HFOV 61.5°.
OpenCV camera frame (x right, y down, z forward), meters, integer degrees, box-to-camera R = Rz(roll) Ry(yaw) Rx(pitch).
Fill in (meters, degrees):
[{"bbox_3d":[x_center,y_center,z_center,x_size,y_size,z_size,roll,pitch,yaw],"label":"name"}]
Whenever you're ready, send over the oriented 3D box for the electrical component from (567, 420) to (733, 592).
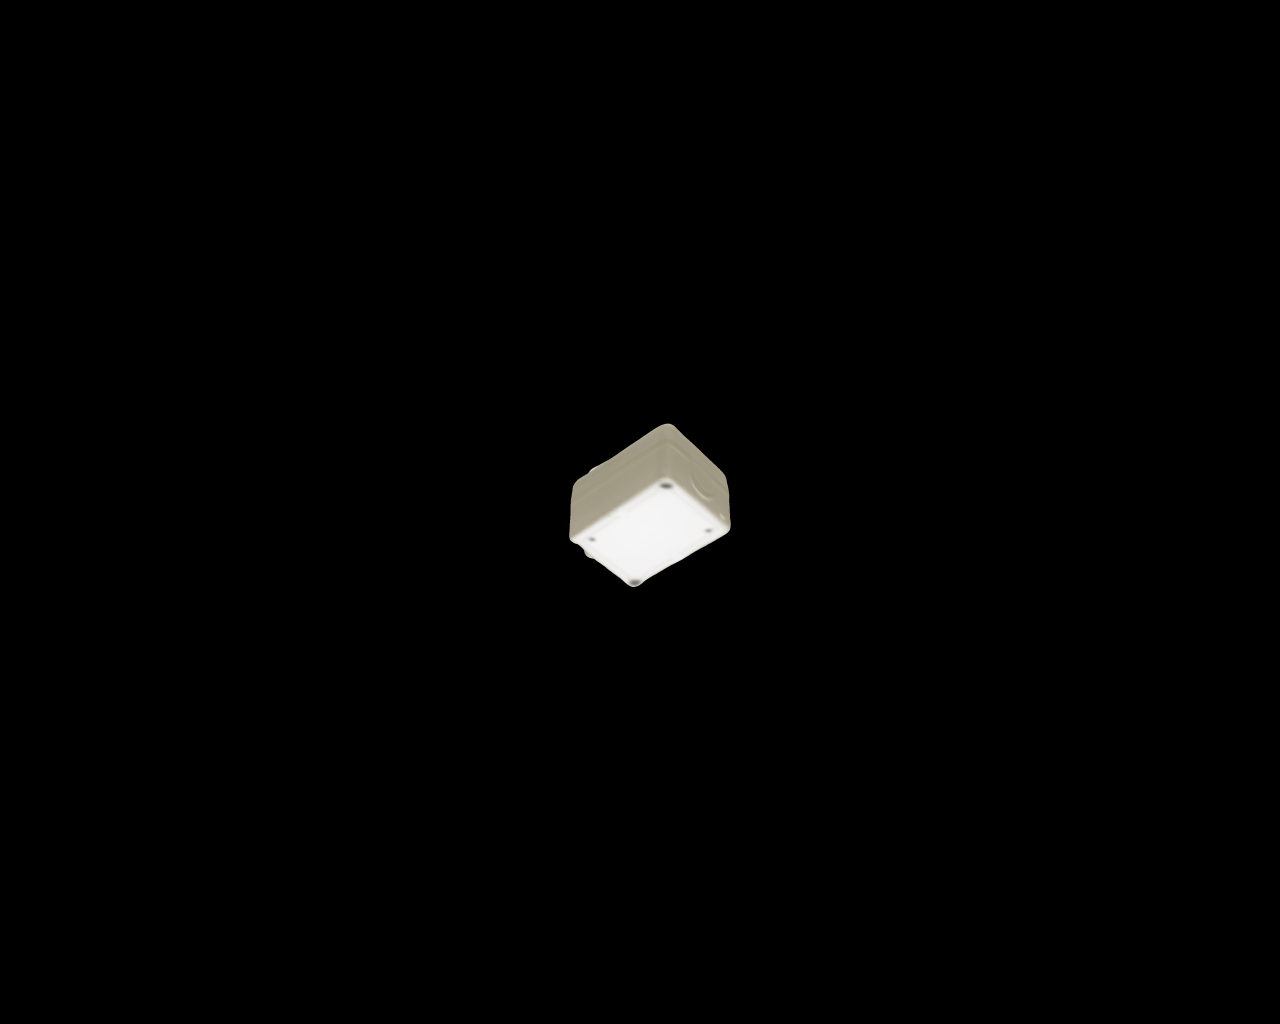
[{"bbox_3d":[0.001,-0.003,0.650,0.096,0.061,0.061,-32,-54,27],"label":"electrical component"}]
